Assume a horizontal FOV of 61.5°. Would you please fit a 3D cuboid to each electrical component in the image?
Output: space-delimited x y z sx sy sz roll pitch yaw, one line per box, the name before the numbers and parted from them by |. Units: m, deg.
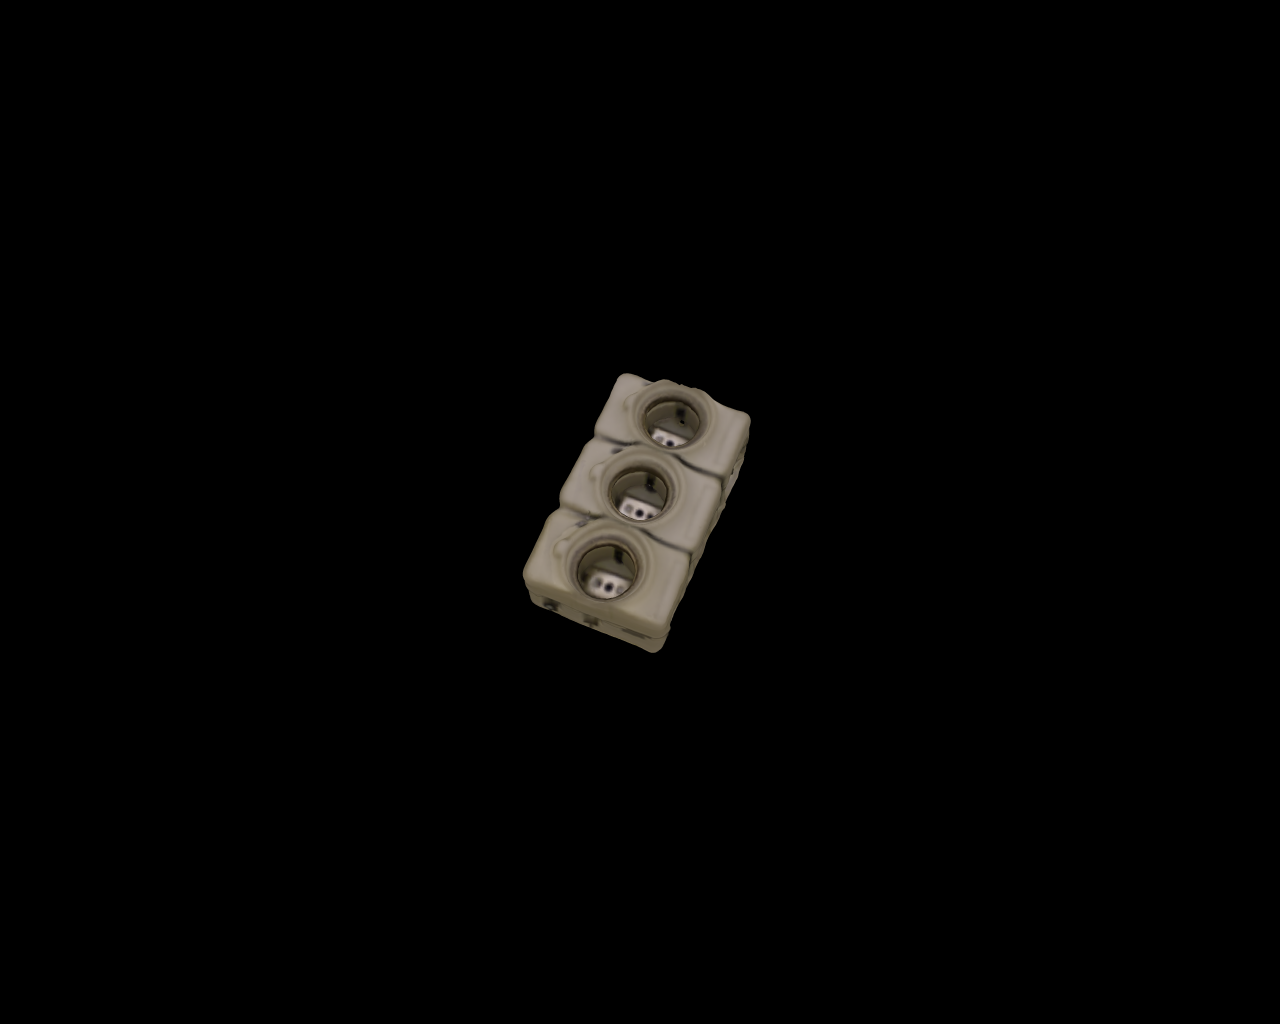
electrical component | 0.001 -0.003 0.650 0.089 0.150 0.061 20 -24 9
